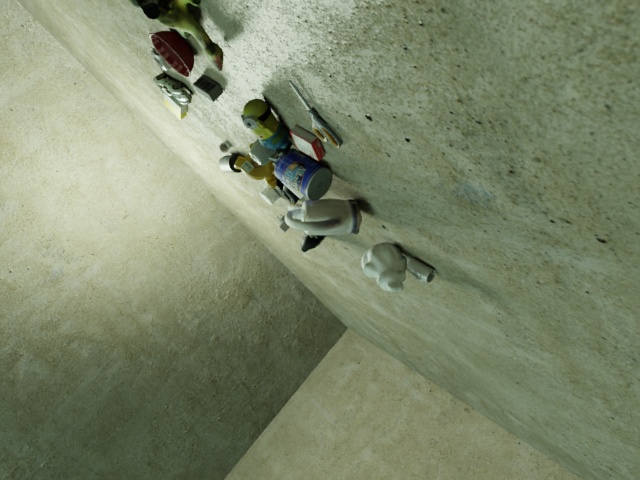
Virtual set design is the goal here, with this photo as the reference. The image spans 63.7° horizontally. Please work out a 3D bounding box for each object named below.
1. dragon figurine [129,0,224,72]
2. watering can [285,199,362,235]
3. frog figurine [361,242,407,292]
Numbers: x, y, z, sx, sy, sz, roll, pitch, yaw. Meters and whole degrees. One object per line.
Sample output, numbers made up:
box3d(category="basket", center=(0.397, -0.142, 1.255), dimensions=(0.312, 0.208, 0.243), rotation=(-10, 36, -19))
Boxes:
box3d(category="dragon figurine", center=(-0.384, -0.563, 1.245), dimensions=(0.411, 0.122, 0.242), rotation=(43, -3, 3))
box3d(category="watering can", center=(0.005, -0.078, 1.547), dimensions=(0.224, 0.103, 0.351), rotation=(-2, 14, -6))
box3d(category="frog figurine", center=(0.197, 0.086, 1.563), dimensions=(0.137, 0.120, 0.163), rotation=(-2, 31, 1))
